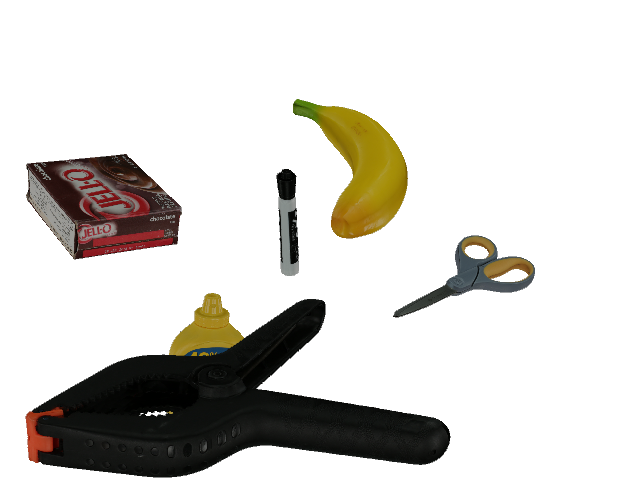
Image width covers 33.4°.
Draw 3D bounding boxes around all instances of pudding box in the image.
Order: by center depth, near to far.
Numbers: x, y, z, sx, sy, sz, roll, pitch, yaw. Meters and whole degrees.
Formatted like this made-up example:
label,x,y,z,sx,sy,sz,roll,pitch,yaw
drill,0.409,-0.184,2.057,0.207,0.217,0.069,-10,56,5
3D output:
label,x,y,z,sx,sy,sz,roll,pitch,yaw
pudding box,-0.178,-0.030,0.865,0.089,0.039,0.114,-8,30,-33

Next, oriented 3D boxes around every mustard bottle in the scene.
label,x,y,z,sx,sy,sz,roll,pitch,yaw
mustard bottle,-0.132,0.155,1.265,0.096,0.192,0.058,0,17,-14

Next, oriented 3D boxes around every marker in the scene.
label,x,y,z,sx,sy,sz,roll,pitch,yaw
marker,-0.032,-0.017,1.045,0.020,0.121,0.020,-1,37,0

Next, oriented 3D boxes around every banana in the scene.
label,x,y,z,sx,sy,sz,roll,pitch,yaw
banana,0.027,-0.050,0.740,0.069,0.037,0.198,-4,28,-8

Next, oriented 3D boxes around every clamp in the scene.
label,x,y,z,sx,sy,sz,roll,pitch,yaw
clamp,-0.055,0.083,0.588,0.209,0.036,0.165,-5,24,-18

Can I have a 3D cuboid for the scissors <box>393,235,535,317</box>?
label,x,y,z,sx,sy,sz,roll,pitch,yaw
scissors,0.137,0.035,1.121,0.201,0.016,0.096,-8,40,-30
